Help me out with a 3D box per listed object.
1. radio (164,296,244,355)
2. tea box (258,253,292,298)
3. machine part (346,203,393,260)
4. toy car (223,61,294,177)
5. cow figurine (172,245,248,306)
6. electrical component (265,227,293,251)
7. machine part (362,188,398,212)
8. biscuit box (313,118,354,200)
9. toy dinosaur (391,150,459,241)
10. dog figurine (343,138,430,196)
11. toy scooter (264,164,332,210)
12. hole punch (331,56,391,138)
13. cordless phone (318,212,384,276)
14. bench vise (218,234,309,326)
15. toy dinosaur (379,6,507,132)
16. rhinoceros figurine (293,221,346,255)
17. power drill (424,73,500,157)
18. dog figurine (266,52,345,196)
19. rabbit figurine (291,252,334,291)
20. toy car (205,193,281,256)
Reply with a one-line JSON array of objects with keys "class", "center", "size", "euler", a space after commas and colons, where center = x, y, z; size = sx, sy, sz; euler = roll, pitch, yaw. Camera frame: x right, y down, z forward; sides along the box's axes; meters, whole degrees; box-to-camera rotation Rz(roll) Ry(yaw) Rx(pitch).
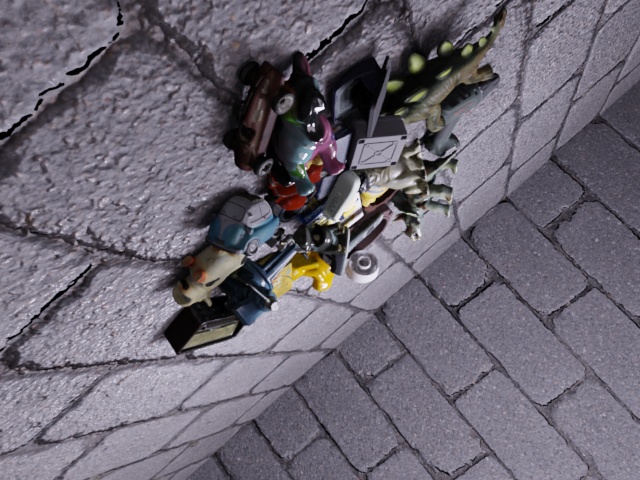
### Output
[{"class": "radio", "center": [-0.284, 0.216, 1.420], "size": [0.131, 0.073, 0.229], "euler": [-49, 160, 24]}, {"class": "tea box", "center": [-0.154, 0.118, 1.399], "size": [0.169, 0.068, 0.098], "euler": [-33, 141, -35]}, {"class": "machine part", "center": [0.109, -0.032, 1.594], "size": [0.201, 0.087, 0.201], "euler": [-27, 159, -34]}, {"class": "toy car", "center": [-0.102, -0.184, 0.841], "size": [0.053, 0.089, 0.202], "euler": [-32, 161, -36]}, {"class": "cow figurine", "center": [-0.240, 0.069, 1.168], "size": [0.195, 0.086, 0.127], "euler": [-41, 155, 0]}, {"class": "electrical component", "center": [-0.105, -0.018, 1.210], "size": [0.045, 0.102, 0.078], "euler": [-44, -175, 31]}, {"class": "machine part", "center": [0.170, -0.159, 1.471], "size": [0.179, 0.056, 0.179], "euler": [-36, 160, -15]}, {"class": "biscuit box", "center": [0.013, -0.169, 1.142], "size": [0.063, 0.059, 0.202], "euler": [-33, 160, -25]}, {"class": "toy dinosaur", "center": [0.296, -0.157, 1.565], "size": [0.404, 0.192, 0.131], "euler": [78, 24, -57]}, {"class": "dog figurine", "center": [0.150, -0.148, 1.252], "size": [0.191, 0.121, 0.172], "euler": [-12, 154, 13]}, {"class": "toy scooter", "center": [-0.062, -0.109, 1.086], "size": [0.135, 0.075, 0.184], "euler": [-18, 169, -32]}, {"class": "hole punch", "center": [0.078, -0.275, 1.018], "size": [0.142, 0.092, 0.116], "euler": [84, 27, -65]}, {"class": "cordless phone", "center": [0.090, -0.001, 1.429], "size": [0.184, 0.089, 0.146], "euler": [-38, 162, -17]}, {"class": "bench vise", "center": [-0.129, 0.077, 1.250], "size": [0.240, 0.128, 0.224], "euler": [-45, -153, -20]}, {"class": "toy dinosaur", "center": [0.210, -0.308, 1.153], "size": [0.198, 0.105, 0.471], "euler": [0, 142, -52]}, {"class": "rhinoceros figurine", "center": [-0.003, -0.004, 1.253], "size": [0.112, 0.073, 0.190], "euler": [-3, 175, 19]}, {"class": "power drill", "center": [0.368, -0.327, 1.434], "size": [0.232, 0.086, 0.207], "euler": [-31, 163, -22]}, {"class": "dog figurine", "center": [-0.045, -0.201, 0.914], "size": [0.108, 0.192, 0.219], "euler": [-30, 125, -19]}, {"class": "rabbit figurine", "center": [-0.042, 0.079, 1.521], "size": [0.173, 0.122, 0.162], "euler": [-9, 156, -23]}, {"class": "toy car", "center": [-0.146, -0.040, 1.072], "size": [0.161, 0.109, 0.102], "euler": [-31, 137, -48]}]
